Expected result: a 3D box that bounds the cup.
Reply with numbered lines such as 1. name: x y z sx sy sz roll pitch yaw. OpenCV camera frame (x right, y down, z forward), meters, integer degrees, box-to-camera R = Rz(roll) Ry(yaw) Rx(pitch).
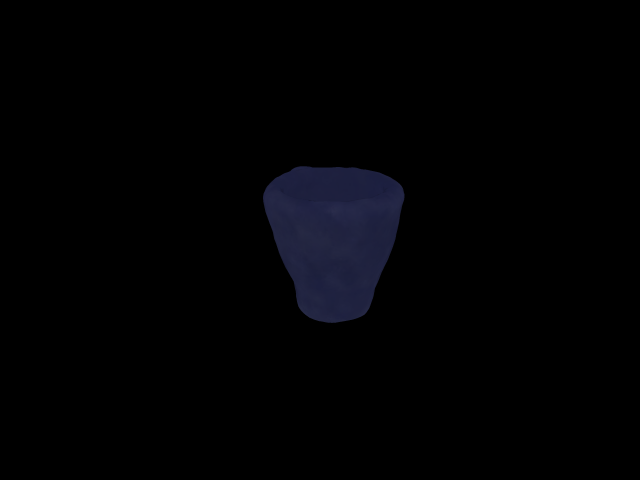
1. cup: 0.004 0.001 0.400 0.092 0.095 0.117 -9 24 -21
